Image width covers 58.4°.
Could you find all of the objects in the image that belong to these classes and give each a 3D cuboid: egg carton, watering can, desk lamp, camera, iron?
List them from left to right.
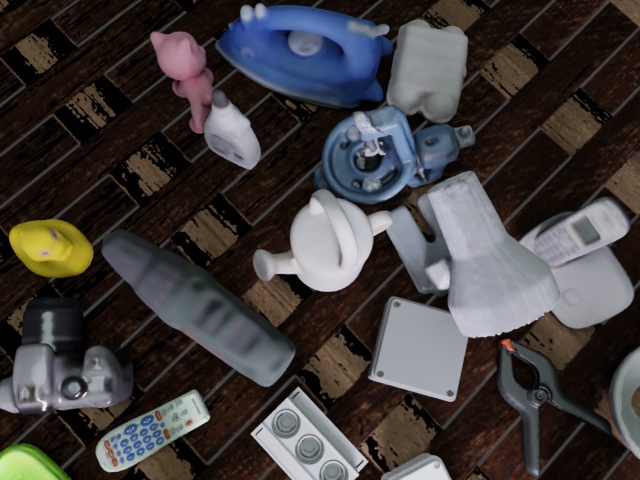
[{"bbox_3d":[-0.312,0.138,0.696,0.143,0.101,0.137,-4,77,-3],"label":"camera"},{"bbox_3d":[-0.027,-0.275,0.786,0.258,0.141,0.119,12,76,0],"label":"iron"},{"bbox_3d":[0.007,0.004,0.694,0.101,0.194,0.173,44,79,8],"label":"watering can"},{"bbox_3d":[0.155,-0.241,0.823,0.107,0.069,0.150,11,76,0],"label":"egg carton"},{"bbox_3d":[0.170,0.015,0.689,0.118,0.213,0.203,-27,79,-8],"label":"desk lamp"}]

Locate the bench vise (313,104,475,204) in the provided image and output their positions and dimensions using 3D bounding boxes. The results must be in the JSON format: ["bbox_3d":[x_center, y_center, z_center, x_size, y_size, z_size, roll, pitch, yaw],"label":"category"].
[{"bbox_3d":[0.092,-0.128,0.716,0.207,0.220,0.121,-32,80,-9],"label":"bench vise"}]

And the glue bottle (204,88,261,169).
[{"bbox_3d":[-0.118,-0.148,0.736,0.078,0.173,0.037,29,77,5],"label":"glue bottle"}]

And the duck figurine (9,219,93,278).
[{"bbox_3d":[-0.354,0.004,0.734,0.104,0.086,0.077,21,77,3],"label":"duck figurine"}]

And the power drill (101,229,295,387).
[{"bbox_3d":[-0.132,0.084,0.662,0.229,0.208,0.076,34,78,6],"label":"power drill"}]

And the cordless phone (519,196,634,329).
[{"bbox_3d":[0.335,0.027,0.708,0.094,0.185,0.147,-33,80,-9],"label":"cordless phone"}]

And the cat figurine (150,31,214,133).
[{"bbox_3d":[-0.176,-0.226,0.780,0.067,0.118,0.128,-29,79,-8],"label":"cat figurine"}]

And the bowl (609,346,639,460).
[{"bbox_3d":[0.436,0.209,0.725,0.167,0.075,0.167,1,77,-2],"label":"bowl"}]
